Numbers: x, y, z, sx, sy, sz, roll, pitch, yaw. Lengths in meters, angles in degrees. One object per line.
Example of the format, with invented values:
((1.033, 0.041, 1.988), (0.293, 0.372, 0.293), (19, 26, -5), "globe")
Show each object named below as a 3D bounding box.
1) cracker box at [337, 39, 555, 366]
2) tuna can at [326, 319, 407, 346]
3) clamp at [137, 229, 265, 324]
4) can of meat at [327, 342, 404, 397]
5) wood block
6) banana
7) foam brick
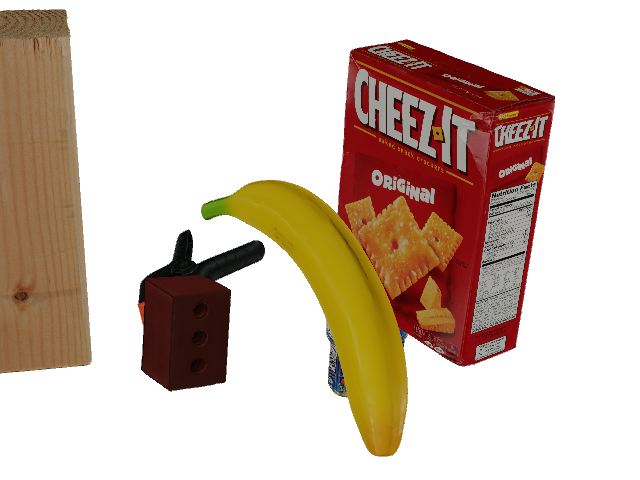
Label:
((0.087, -0.031, 0.841), (0.071, 0.214, 0.164), (-17, 33, -34), "cracker box")
((0.048, 0.079, 1.103), (0.086, 0.034, 0.086), (-3, 28, 1), "tuna can")
((-0.142, 0.040, 1.221), (0.120, 0.039, 0.171), (-2, 32, 26), "clamp")
((0.061, 0.155, 1.418), (0.102, 0.084, 0.057), (-6, 26, -22), "can of meat")
((-0.194, -0.030, 0.655), (0.090, 0.206, 0.090), (-4, 23, -13), "wood block")
((0.003, 0.029, 0.622), (0.037, 0.198, 0.070), (-4, -40, -48), "banana")
((-0.106, 0.071, 0.837), (0.052, 0.078, 0.051), (-4, 14, -34), "foam brick")
